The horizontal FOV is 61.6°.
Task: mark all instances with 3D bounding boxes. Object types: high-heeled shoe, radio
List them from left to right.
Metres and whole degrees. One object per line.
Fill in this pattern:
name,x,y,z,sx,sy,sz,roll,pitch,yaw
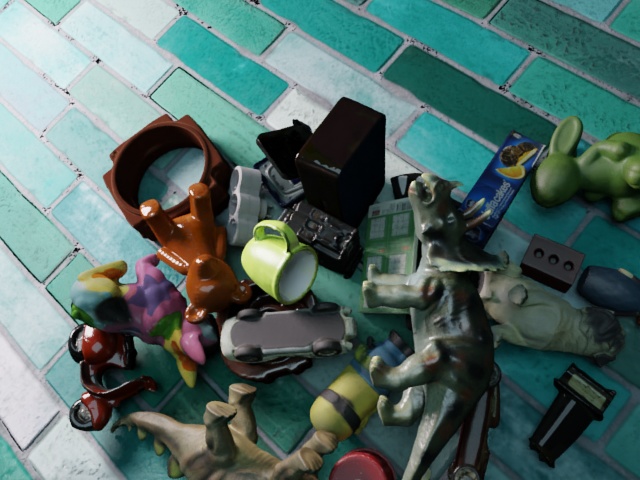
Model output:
radio,0.040,-0.103,0.821,0.073,0.229,0.131,30,75,16
high-heeled shoe,0.138,0.007,0.842,0.145,0.086,0.248,20,71,21

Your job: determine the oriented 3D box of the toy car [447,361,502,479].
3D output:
toy car,0.214,0.251,0.729,0.053,0.089,0.202,13,72,17

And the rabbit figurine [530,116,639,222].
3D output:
rabbit figurine,0.398,-0.109,0.804,0.170,0.121,0.159,-11,62,5

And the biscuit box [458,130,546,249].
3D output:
biscuit box,0.270,-0.079,0.817,0.059,0.062,0.203,31,59,15

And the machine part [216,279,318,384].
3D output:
machine part,-0.077,0.137,0.851,0.179,0.056,0.179,-4,68,10

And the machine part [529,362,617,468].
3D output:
machine part,0.337,0.242,0.735,0.084,0.039,0.139,36,79,13

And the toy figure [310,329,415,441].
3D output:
toy figure,0.060,0.208,0.777,0.180,0.089,0.082,-43,60,-3

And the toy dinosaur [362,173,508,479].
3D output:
toy dinosaur,0.159,0.125,0.694,0.192,0.131,0.404,-8,79,12

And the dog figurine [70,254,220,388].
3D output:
dog figurine,-0.262,0.134,0.839,0.191,0.108,0.219,-16,56,-43

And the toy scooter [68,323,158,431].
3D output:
toy scooter,-0.332,0.208,0.869,0.135,0.075,0.184,-11,67,1

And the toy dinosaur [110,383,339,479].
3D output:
toy dinosaur,-0.128,0.311,0.744,0.472,0.105,0.198,19,99,32

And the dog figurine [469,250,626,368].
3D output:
dog figurine,0.318,0.098,0.776,0.190,0.121,0.172,14,34,-16

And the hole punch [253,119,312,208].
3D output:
hole punch,-0.047,-0.130,0.936,0.116,0.092,0.142,-22,61,-29

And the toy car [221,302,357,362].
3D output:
toy car,-0.046,0.136,0.786,0.202,0.056,0.073,-6,61,7

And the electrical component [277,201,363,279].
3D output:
electrical component,-0.002,-0.003,0.854,0.134,0.114,0.058,27,74,20

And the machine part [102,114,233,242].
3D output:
machine part,-0.271,-0.112,0.968,0.201,0.087,0.201,-36,67,-4

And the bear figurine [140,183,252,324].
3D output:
bear figurine,-0.192,0.023,0.838,0.120,0.131,0.196,-21,44,-13

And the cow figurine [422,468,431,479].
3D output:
cow figurine,0.141,0.385,0.706,0.098,0.068,0.167,14,77,11

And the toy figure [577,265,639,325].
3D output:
toy figure,0.448,0.084,0.757,0.155,0.064,0.058,25,39,15
